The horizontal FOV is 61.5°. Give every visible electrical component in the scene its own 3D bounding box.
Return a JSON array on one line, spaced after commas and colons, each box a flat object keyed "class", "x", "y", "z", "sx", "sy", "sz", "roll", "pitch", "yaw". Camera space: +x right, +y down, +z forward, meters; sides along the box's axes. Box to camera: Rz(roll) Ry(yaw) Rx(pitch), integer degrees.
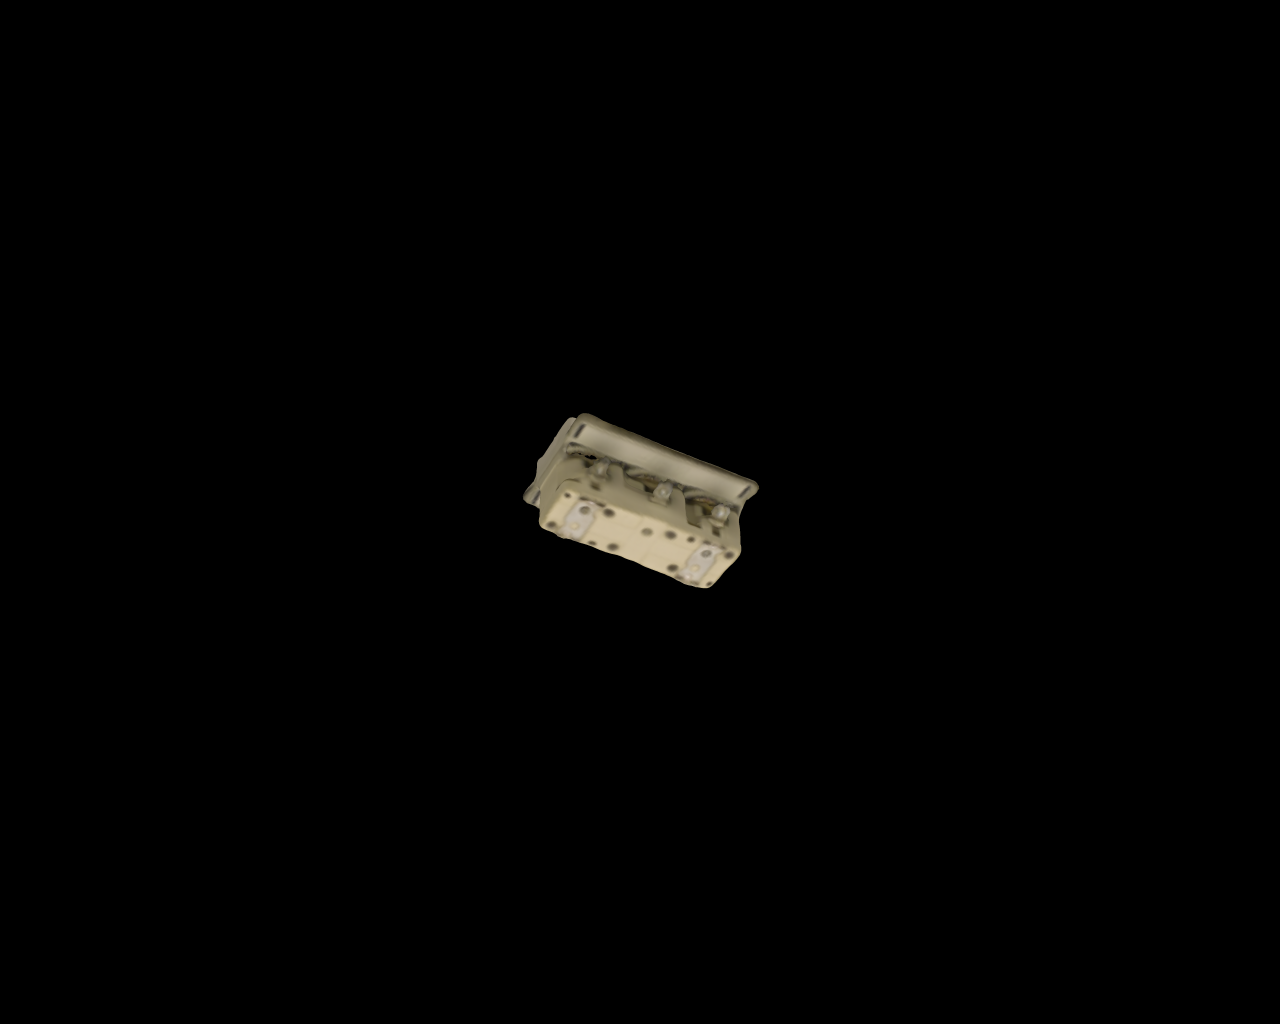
[{"class": "electrical component", "x": 0.001, "y": -0.003, "z": 0.650, "sx": 0.121, "sy": 0.063, "sz": 0.078, "roll": 22, "pitch": -48, "yaw": -21}]
